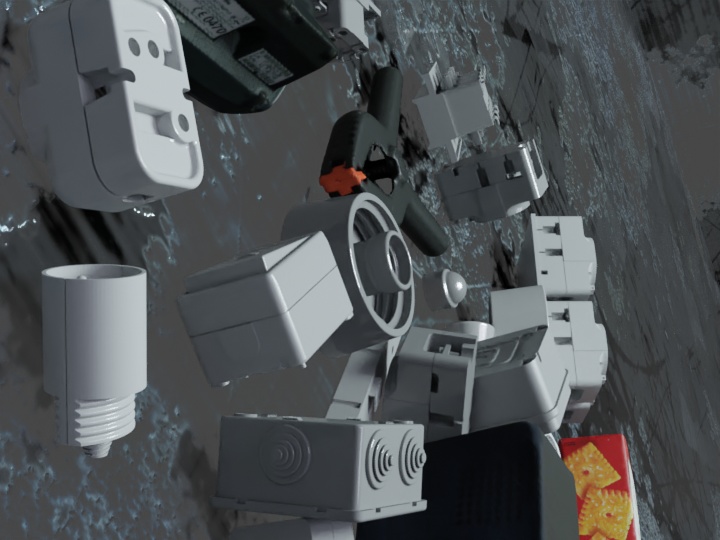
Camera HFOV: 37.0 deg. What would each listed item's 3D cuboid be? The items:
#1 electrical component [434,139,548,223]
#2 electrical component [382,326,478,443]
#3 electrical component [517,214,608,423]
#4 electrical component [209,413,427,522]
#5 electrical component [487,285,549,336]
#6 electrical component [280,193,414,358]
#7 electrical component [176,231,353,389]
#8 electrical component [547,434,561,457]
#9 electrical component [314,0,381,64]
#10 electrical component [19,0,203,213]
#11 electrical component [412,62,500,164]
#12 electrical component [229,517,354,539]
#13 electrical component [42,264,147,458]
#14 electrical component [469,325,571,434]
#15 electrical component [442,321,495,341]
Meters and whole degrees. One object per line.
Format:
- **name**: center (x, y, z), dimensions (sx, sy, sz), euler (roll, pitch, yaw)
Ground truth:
- **electrical component**: center (0.124, -0.079, 1.001), dimensions (0.055, 0.089, 0.050), euler (70, 24, -12)
- **electrical component**: center (0.048, 0.091, 0.754), dimensions (0.050, 0.056, 0.089), euler (-58, 153, -63)
- **electrical component**: center (0.202, 0.050, 1.085), dimensions (0.105, 0.060, 0.186), euler (91, -1, -61)
- **electrical component**: center (-0.020, 0.103, 0.574), dimensions (0.100, 0.100, 0.048), euler (16, 75, -63)
- **electrical component**: center (0.136, 0.068, 0.969), dimensions (0.108, 0.060, 0.108), euler (-2, 90, -85)
- **electrical component**: center (0.000, 0.000, 0.719), dimensions (0.108, 0.060, 0.108), euler (43, 39, -51)
- **electrical component**: center (-0.050, 0.015, 0.599), dimensions (0.061, 0.062, 0.096), euler (70, 24, -12)
- **electrical component**: center (0.128, 0.202, 0.886), dimensions (0.089, 0.062, 0.150), euler (59, 29, -33)
- **electrical component**: center (-0.020, -0.194, 0.810), dimensions (0.081, 0.042, 0.063), euler (28, 55, -58)
- **electrical component**: center (-0.118, -0.078, 0.504), dimensions (0.054, 0.059, 0.095), euler (5, 73, -65)
- **electrical component**: center (0.087, -0.147, 0.960), dimensions (0.121, 0.063, 0.078), euler (-66, 137, -73)
- **electrical component**: center (-0.033, 0.176, 0.560), dimensions (0.056, 0.050, 0.089), euler (17, 62, -63)
- **electrical component**: center (-0.114, 0.040, 0.462), dimensions (0.043, 0.043, 0.081), euler (-18, 112, -66)
- **electrical component**: center (0.097, 0.093, 0.816), dimensions (0.057, 0.113, 0.078), euler (67, 25, -12)
- **electrical component**: center (0.092, 0.080, 0.903), dimensions (0.044, 0.044, 0.065), euler (35, 51, -56)
